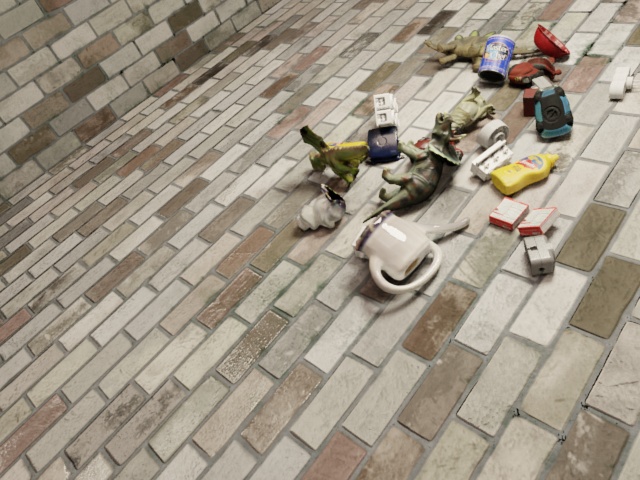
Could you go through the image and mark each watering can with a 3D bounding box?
[{"bbox_3d":[0.245,-0.001,1.412,0.226,0.101,0.353,38,60,18],"label":"watering can"}]

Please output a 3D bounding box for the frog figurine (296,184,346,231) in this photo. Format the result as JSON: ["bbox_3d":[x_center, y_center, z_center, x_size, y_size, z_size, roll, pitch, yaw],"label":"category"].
[{"bbox_3d":[0.005,-0.083,1.651,0.157,0.122,0.140,-55,46,20],"label":"frog figurine"}]

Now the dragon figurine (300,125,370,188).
[{"bbox_3d":[0.032,-0.296,1.702,0.243,0.406,0.123,30,77,1],"label":"dragon figurine"}]
